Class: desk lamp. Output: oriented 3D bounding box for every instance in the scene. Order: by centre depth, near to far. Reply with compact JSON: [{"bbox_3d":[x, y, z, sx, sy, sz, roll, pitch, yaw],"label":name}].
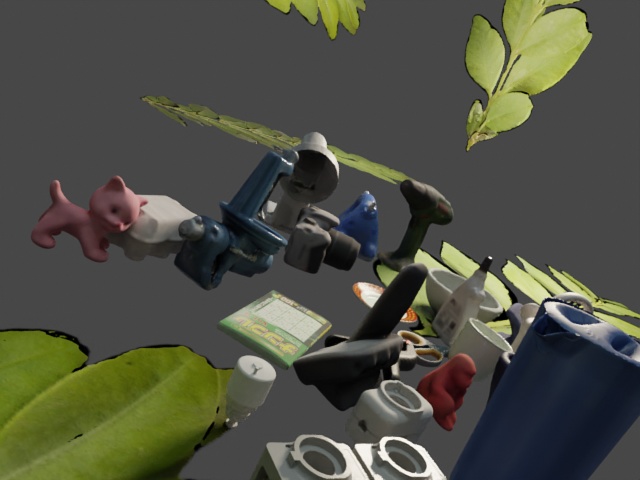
[{"bbox_3d":[-0.042,-0.119,1.213,0.118,0.213,0.203,22,16,-11],"label":"desk lamp"}]

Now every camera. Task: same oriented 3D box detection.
[{"bbox_3d":[0.010,0.004,1.108,0.137,0.101,0.143,24,16,-5],"label":"camera"}]

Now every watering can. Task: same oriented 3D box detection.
[{"bbox_3d":[0.382,0.169,0.969,0.101,0.194,0.172,14,20,-34],"label":"watering can"}]

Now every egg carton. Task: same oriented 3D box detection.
[{"bbox_3d":[-0.248,-0.020,0.859,0.107,0.069,0.151,32,17,22],"label":"egg carton"}]

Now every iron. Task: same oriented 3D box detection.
[{"bbox_3d":[0.088,-0.051,1.320,0.119,0.141,0.258,23,16,-7],"label":"iron"}]

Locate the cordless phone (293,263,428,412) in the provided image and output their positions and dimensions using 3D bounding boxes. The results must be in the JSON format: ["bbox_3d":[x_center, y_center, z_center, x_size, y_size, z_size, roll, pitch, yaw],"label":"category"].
[{"bbox_3d":[0.059,0.106,0.711,0.094,0.185,0.148,33,18,25],"label":"cordless phone"}]

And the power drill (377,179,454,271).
[{"bbox_3d":[0.219,-0.032,1.335,0.075,0.208,0.230,37,20,35],"label":"power drill"}]

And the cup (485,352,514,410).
[{"bbox_3d":[0.294,0.231,0.826,0.117,0.095,0.092,30,17,16],"label":"cup"}]

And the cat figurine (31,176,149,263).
[{"bbox_3d":[-0.298,-0.039,0.759,0.128,0.118,0.067,17,18,-25],"label":"cat figurine"}]

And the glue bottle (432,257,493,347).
[{"bbox_3d":[0.265,0.107,1.031,0.037,0.173,0.078,18,18,-23],"label":"glue bottle"}]

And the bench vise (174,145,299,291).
[{"bbox_3d":[-0.105,-0.033,0.840,0.121,0.220,0.208,28,16,9],"label":"bench vise"}]

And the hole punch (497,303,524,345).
[{"bbox_3d":[0.403,0.186,1.133,0.100,0.091,0.109,33,18,26],"label":"hole punch"}]

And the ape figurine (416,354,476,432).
[{"bbox_3d":[0.176,0.195,0.769,0.078,0.092,0.076,10,22,-42],"label":"ape figurine"}]

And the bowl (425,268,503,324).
[{"bbox_3d":[0.278,0.128,1.159,0.167,0.075,0.167,23,16,-7],"label":"bowl"}]
